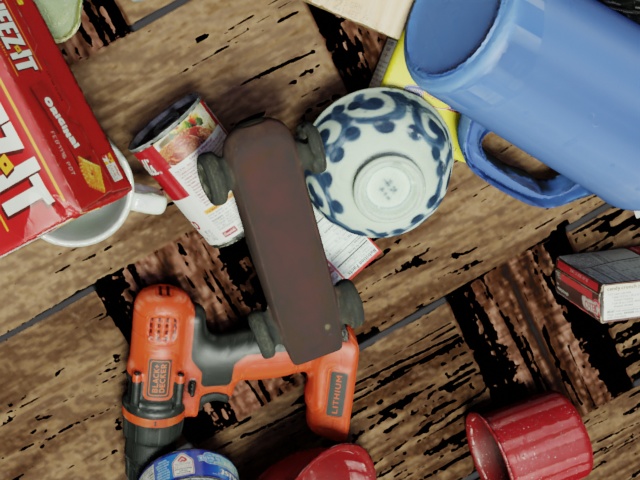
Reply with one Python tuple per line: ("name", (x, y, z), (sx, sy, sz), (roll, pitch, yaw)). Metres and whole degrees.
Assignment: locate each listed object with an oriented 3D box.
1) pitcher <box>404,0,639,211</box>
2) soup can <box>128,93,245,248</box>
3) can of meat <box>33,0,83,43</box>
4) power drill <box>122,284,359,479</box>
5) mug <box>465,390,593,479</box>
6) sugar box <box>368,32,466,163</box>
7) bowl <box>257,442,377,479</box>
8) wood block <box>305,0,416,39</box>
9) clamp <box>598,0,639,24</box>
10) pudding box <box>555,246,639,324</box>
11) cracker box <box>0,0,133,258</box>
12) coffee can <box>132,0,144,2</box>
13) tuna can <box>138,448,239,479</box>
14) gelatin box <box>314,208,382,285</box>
("pitcher", (0.173, -0.111, 0.789), (0.242, 0.145, 0.149), (20, 87, -36))
("soup can", (-0.088, -0.053, 0.818), (0.068, 0.068, 0.102), (-38, 111, 1))
("can of meat", (-0.192, -0.194, 0.746), (0.057, 0.084, 0.102), (6, 105, -13))
("power drill", (-0.068, 0.127, 0.879), (0.187, 0.057, 0.184), (2, 113, -14))
("mug", (0.185, 0.189, 0.942), (0.081, 0.093, 0.117), (-18, 140, -12))
("sugar box", (0.105, -0.159, 0.838), (0.093, 0.048, 0.176), (18, 103, -15))
("bowl", (-0.020, 0.233, 0.871), (0.161, 0.055, 0.162), (-28, 126, -47))
("wood block", (0.048, -0.262, 0.773), (0.090, 0.091, 0.206), (20, 101, -18))
("clamp", (0.271, -0.174, 0.850), (0.171, 0.120, 0.039), (20, 89, -45))
("pudding box", (0.269, 0.036, 0.907), (0.113, 0.090, 0.039), (-8, 107, -10))
("cracker box", (-0.258, -0.057, 0.717), (0.214, 0.072, 0.164), (-24, 98, 27))
("coffee can", (-0.108, -0.249, 0.737), (0.102, 0.103, 0.140), (-21, 109, -5))
("tuna can", (-0.106, 0.208, 0.865), (0.086, 0.034, 0.086), (-7, 130, -8))
("gelatin box", (-0.006, 0.001, 0.871), (0.073, 0.030, 0.089), (-43, 110, 1))
